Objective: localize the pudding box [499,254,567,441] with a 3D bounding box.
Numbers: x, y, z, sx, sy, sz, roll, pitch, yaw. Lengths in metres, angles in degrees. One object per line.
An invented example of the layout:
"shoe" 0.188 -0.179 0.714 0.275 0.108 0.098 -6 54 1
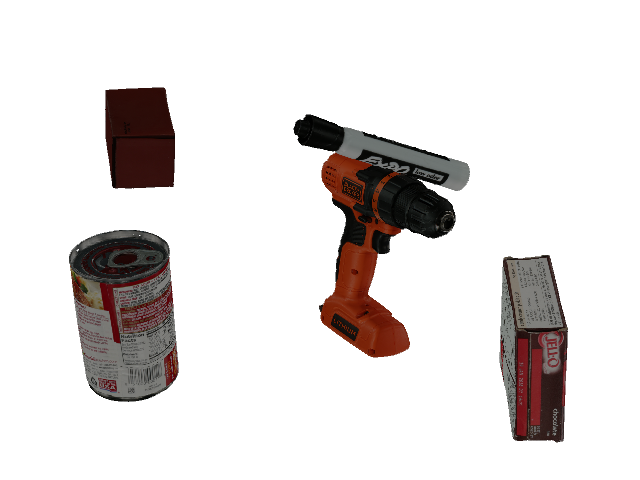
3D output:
"pudding box" 0.150 0.073 0.753 0.039 0.090 0.113 -1 25 4

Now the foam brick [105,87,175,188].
"foam brick" -0.152 -0.087 0.897 0.053 0.051 0.078 -3 39 -13

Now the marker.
"marker" 0.038 -0.053 0.650 0.121 0.020 0.020 14 -7 -28

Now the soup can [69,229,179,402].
"soup can" -0.135 0.053 0.747 0.068 0.102 0.068 -1 29 0

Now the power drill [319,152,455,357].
"power drill" 0.061 0.017 1.066 0.057 0.188 0.185 -7 23 -32
